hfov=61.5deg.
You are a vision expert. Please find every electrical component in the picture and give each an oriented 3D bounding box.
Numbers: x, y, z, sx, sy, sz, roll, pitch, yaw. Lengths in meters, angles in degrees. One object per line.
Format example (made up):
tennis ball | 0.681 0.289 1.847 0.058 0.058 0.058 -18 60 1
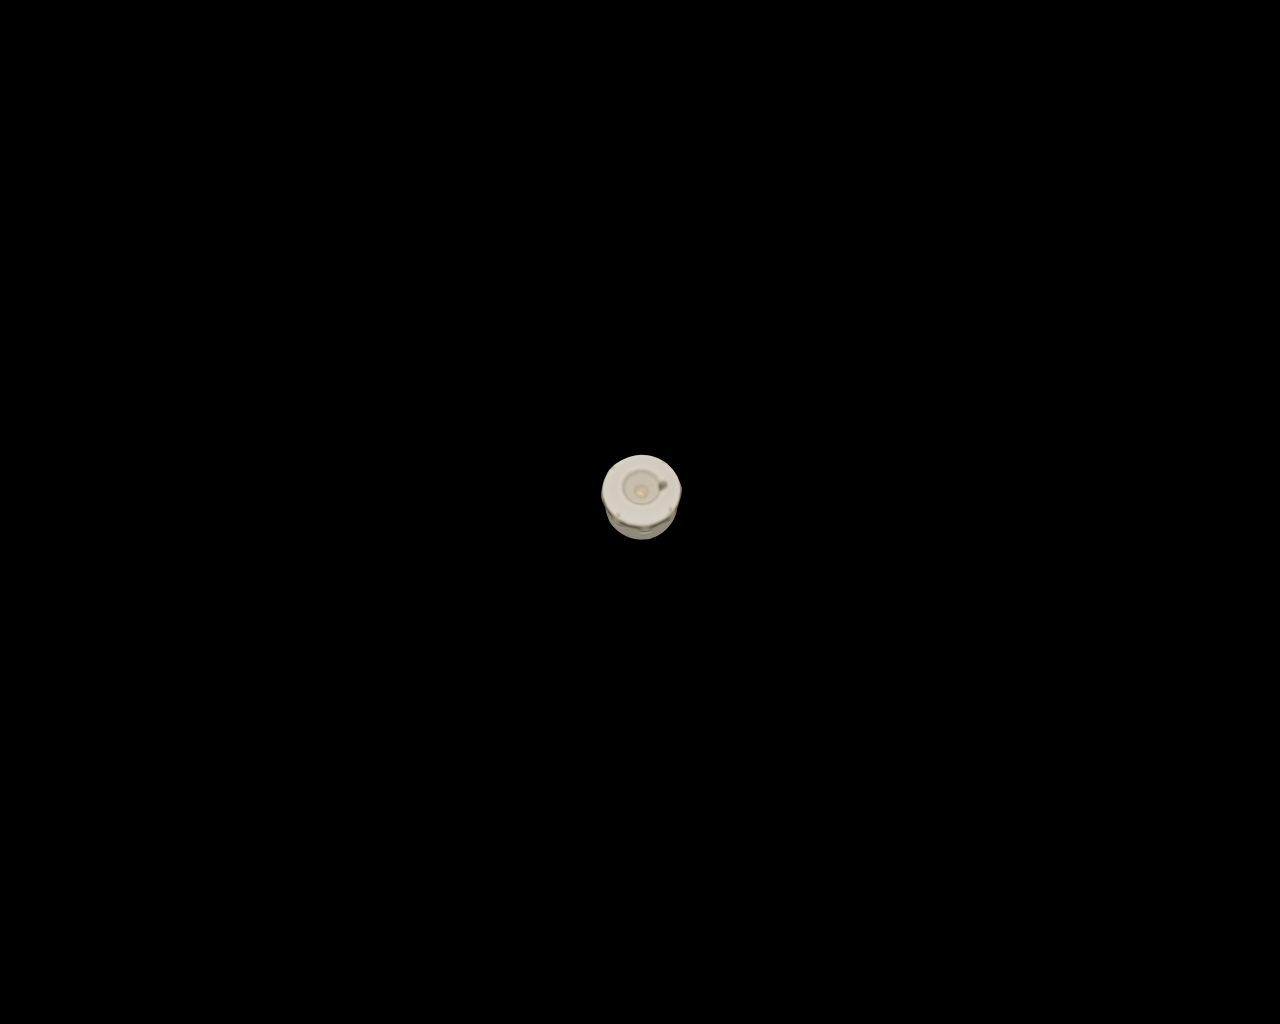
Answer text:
electrical component | 0.001 -0.003 0.650 0.048 0.048 0.062 0 -24 0
